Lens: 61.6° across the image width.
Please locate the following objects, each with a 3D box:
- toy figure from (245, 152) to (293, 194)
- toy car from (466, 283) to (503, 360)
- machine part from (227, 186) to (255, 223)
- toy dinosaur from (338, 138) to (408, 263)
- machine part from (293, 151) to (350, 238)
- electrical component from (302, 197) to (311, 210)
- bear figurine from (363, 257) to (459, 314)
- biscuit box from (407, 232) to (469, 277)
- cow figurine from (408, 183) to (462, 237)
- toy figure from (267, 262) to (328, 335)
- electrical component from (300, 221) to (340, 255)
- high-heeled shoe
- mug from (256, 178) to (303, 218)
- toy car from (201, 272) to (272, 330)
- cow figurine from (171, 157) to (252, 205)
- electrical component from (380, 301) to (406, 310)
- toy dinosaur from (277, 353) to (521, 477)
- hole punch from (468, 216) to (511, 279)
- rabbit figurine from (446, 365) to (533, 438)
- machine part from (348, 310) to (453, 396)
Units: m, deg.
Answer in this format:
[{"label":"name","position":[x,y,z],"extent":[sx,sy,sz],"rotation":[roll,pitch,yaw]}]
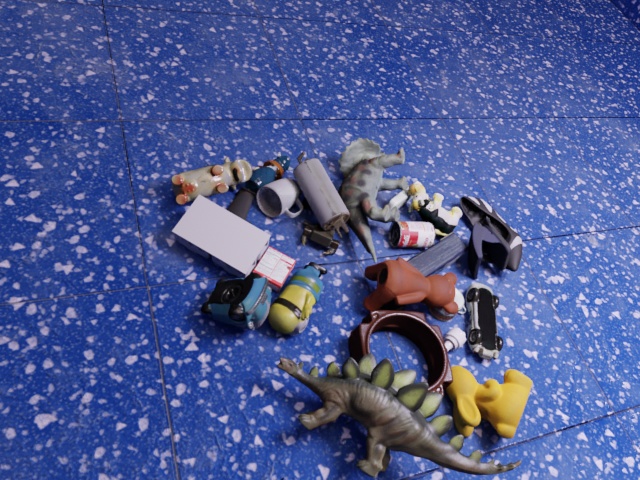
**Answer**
[{"label":"toy figure","position":[-0.131,-0.172,1.381],"extent":[0.058,0.064,0.154],"rotation":[6,35,34]},{"label":"toy car","position":[0.393,0.194,1.294],"extent":[0.073,0.056,0.202],"rotation":[19,51,-13]},{"label":"machine part","position":[-0.197,-0.067,1.294],"extent":[0.084,0.039,0.139],"rotation":[13,53,1]},{"label":"toy dinosaur","position":[0.112,-0.121,1.374],"extent":[0.192,0.131,0.405],"rotation":[3,49,27]},{"label":"machine part","position":[0.002,-0.111,1.311],"extent":[0.079,0.079,0.243],"rotation":[-18,68,-30]},{"label":"electrical component","position":[0.002,-0.121,1.397],"extent":[0.075,0.047,0.119],"rotation":[25,52,-1]},{"label":"bear figurine","position":[0.213,0.112,1.234],"extent":[0.196,0.132,0.120],"rotation":[17,58,-24]},{"label":"biscuit box","position":[0.284,0.053,1.357],"extent":[0.203,0.059,0.063],"rotation":[-26,68,-33]},{"label":"cow figurine","position":[0.294,-0.075,1.437],"extent":[0.167,0.068,0.098],"rotation":[34,63,-12]},{"label":"toy figure","position":[-0.049,0.126,1.174],"extent":[0.089,0.082,0.180],"rotation":[18,55,9]},{"label":"electrical component","position":[-0.001,-0.004,1.313],"extent":[0.102,0.045,0.078],"rotation":[22,22,-6]},{"label":"high-heeled shoe","position":[0.456,-0.026,1.448],"extent":[0.145,0.086,0.249],"rotation":[30,30,-21]},{"label":"mug","position":[-0.085,-0.106,1.335],"extent":[0.110,0.080,0.107],"rotation":[36,42,14]},{"label":"toy car","position":[-0.160,0.138,1.104],"extent":[0.102,0.162,0.109],"rotation":[54,43,-32]},{"label":"cow figurine","position":[-0.256,-0.143,1.287],"extent":[0.195,0.127,0.085],"rotation":[-18,103,-12]},{"label":"electrical component","position":[0.170,0.150,1.269],"extent":[0.063,0.021,0.094],"rotation":[-12,59,-27]},{"label":"toy dinosaur","position":[0.130,0.335,1.002],"extent":[0.472,0.105,0.198],"rotation":[31,89,7]},{"label":"hole punch","position":[0.418,0.026,1.387],"extent":[0.092,0.142,0.116],"rotation":[-22,53,-5]},{"label":"rabbit figurine","position":[0.342,0.342,1.148],"extent":[0.173,0.121,0.162],"rotation":[28,59,20]},{"label":"machine part","position":[0.172,0.254,1.152],"extent":[0.201,0.087,0.201],"rotation":[4,54,-15]}]
